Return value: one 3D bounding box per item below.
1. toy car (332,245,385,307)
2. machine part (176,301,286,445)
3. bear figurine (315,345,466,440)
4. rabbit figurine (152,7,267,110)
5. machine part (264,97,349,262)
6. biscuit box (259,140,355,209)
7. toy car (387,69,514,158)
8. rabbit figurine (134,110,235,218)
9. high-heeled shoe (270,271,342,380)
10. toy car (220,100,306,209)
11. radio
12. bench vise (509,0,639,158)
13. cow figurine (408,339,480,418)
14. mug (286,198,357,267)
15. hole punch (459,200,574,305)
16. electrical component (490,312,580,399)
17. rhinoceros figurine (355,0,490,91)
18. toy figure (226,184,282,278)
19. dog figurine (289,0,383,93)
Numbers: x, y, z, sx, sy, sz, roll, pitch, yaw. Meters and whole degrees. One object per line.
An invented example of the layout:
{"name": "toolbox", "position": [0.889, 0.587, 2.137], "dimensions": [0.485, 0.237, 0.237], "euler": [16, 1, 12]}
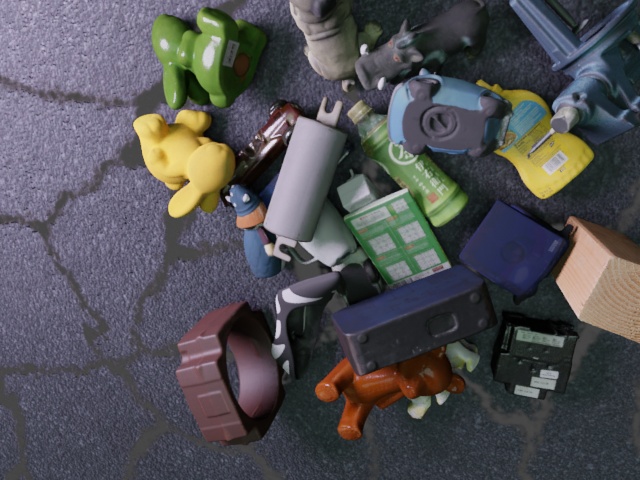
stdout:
{"name": "toy car", "position": [0.082, 0.108, 0.902], "dimensions": [0.073, 0.056, 0.201], "euler": [-22, 102, 11]}
{"name": "machine part", "position": [-0.146, 0.222, 0.906], "dimensions": [0.087, 0.201, 0.200], "euler": [-16, 103, 20]}
{"name": "bear figurine", "position": [0.114, 0.228, 0.842], "dimensions": [0.196, 0.132, 0.120], "euler": [-13, 111, 36]}
{"name": "rabbit figurine", "position": [-0.186, -0.282, 0.830], "dimensions": [0.170, 0.121, 0.159], "euler": [27, 118, 22]}
{"name": "machine part", "position": [-0.022, -0.087, 0.777], "dimensions": [0.079, 0.079, 0.243], "euler": [20, 101, 5]}
{"name": "biscuit box", "position": [-0.036, -0.093, 0.862], "dimensions": [0.059, 0.063, 0.202], "euler": [45, 110, -2]}
{"name": "toy car", "position": [0.178, -0.180, 0.738], "dimensions": [0.162, 0.103, 0.109], "euler": [8, 134, 10]}
{"name": "rabbit figurine", "position": [-0.200, -0.115, 0.831], "dimensions": [0.173, 0.122, 0.162], "euler": [19, 109, 38]}
{"name": "high-heeled shoe", "position": [-0.017, 0.145, 0.881], "dimensions": [0.249, 0.086, 0.145], "euler": [-36, 72, 54]}
{"name": "toy car", "position": [-0.099, -0.135, 0.847], "dimensions": [0.202, 0.053, 0.089], "euler": [-43, 50, 20]}
{"name": "radio", "position": [0.139, 0.117, 0.807], "dimensions": [0.230, 0.131, 0.073], "euler": [-22, 100, -2]}
{"name": "bench vise", "position": [0.322, -0.245, 0.686], "dimensions": [0.223, 0.129, 0.240], "euler": [-43, 92, -10]}
{"name": "cow figurine", "position": [0.183, 0.222, 0.907], "dimensions": [0.098, 0.068, 0.167], "euler": [37, 107, 5]}
{"name": "mug", "position": [-0.002, -0.003, 0.855], "dimensions": [0.107, 0.081, 0.109], "euler": [48, 110, 17]}
{"name": "hole punch", "position": [0.283, 0.012, 0.786], "dimensions": [0.116, 0.092, 0.142], "euler": [43, 111, 35]}
{"name": "electrical component", "position": [0.341, 0.191, 0.870], "dimensions": [0.115, 0.058, 0.134], "euler": [11, 109, 11]}
{"name": "rhinoceros figurine", "position": [0.142, -0.263, 0.743], "dimensions": [0.190, 0.112, 0.073], "euler": [-24, 90, 10]}
{"name": "toy figure", "position": [-0.101, -0.017, 0.835], "dimensions": [0.064, 0.058, 0.154], "euler": [-7, 109, 24]}
{"name": "dog figurine", "position": [0.010, -0.286, 0.728], "dimensions": [0.121, 0.190, 0.172], "euler": [-25, 102, 18]}
